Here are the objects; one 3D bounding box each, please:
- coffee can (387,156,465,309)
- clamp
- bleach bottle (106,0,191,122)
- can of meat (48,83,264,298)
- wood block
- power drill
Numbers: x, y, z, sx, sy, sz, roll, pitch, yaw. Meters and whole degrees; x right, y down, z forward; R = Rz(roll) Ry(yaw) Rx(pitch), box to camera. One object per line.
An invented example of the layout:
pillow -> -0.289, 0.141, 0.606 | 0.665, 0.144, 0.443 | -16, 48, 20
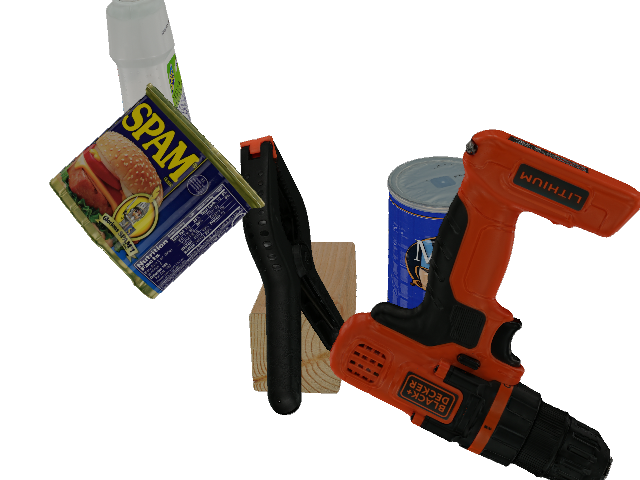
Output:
coffee can -> 0.115, 0.004, 1.020 | 0.103, 0.140, 0.103 | -1, 31, 1
clamp -> -0.023, 0.021, 0.862 | 0.036, 0.210, 0.164 | -11, 1, 18
bleach bottle -> -0.150, -0.126, 0.960 | 0.068, 0.251, 0.102 | -6, 37, -1
can of meat -> -0.096, -0.028, 0.611 | 0.102, 0.084, 0.057 | 45, -3, 38
wood block -> -0.014, 0.078, 1.157 | 0.091, 0.090, 0.206 | 1, 20, 6
power drill -> 0.118, 0.041, 0.642 | 0.184, 0.188, 0.057 | 25, 13, 6
